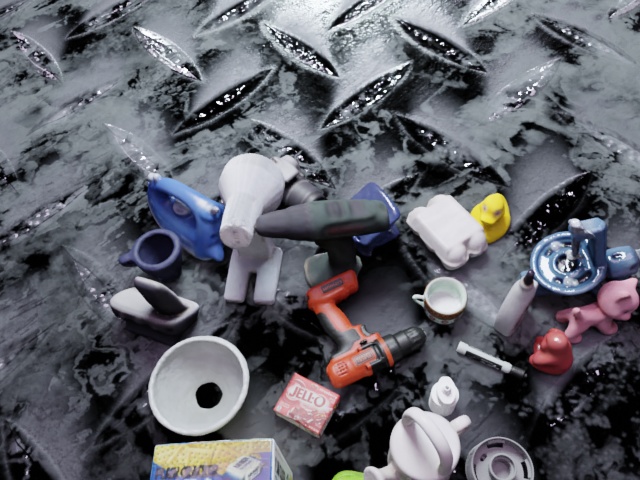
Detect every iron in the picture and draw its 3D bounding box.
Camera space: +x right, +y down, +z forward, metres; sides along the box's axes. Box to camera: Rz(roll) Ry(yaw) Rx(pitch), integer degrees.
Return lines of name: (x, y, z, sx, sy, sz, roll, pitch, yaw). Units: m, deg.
iron: (-0.270, -0.070, 1.131, 0.257, 0.141, 0.119, 29, 64, 21)

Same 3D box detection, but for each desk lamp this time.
desk lamp: (-0.126, -0.019, 1.043, 0.118, 0.214, 0.203, 1, 57, 6)

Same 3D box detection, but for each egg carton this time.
egg carton: (0.244, -0.016, 1.098, 0.107, 0.069, 0.150, -31, 60, -15)

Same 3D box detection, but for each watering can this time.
watering can: (0.145, 0.306, 0.822, 0.100, 0.194, 0.173, 31, 64, 22)

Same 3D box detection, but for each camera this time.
camera: (-0.069, -0.094, 1.155, 0.136, 0.101, 0.143, 36, 67, 24)

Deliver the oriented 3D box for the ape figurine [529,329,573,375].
ape figurine: (0.385, 0.179, 0.946, 0.078, 0.092, 0.076, -27, 59, -13)

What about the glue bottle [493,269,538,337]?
glue bottle: (0.334, 0.095, 0.956, 0.037, 0.173, 0.078, 34, 66, 23)

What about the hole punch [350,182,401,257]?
hole punch: (0.094, -0.041, 1.113, 0.101, 0.091, 0.108, -29, 59, -14)

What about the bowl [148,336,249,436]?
bowl: (-0.194, 0.250, 0.957, 0.167, 0.075, 0.167, -2, 57, 3)

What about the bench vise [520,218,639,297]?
bench vise: (0.455, 0.016, 0.970, 0.207, 0.220, 0.121, -21, 58, -9)

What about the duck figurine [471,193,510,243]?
duck figurine: (0.333, -0.056, 1.106, 0.077, 0.086, 0.105, 23, 62, 18)

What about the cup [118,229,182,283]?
cup: (-0.311, 0.044, 1.088, 0.118, 0.095, 0.091, -16, 57, -6)

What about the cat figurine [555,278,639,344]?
cat figurine: (0.477, 0.113, 0.966, 0.128, 0.118, 0.067, -15, 57, -5)

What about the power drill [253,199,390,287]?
power drill: (0.009, 0.004, 1.021, 0.229, 0.209, 0.075, -14, 57, -4)

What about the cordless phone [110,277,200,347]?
cordless phone: (-0.302, 0.099, 0.997, 0.147, 0.185, 0.094, 12, 59, 12)
